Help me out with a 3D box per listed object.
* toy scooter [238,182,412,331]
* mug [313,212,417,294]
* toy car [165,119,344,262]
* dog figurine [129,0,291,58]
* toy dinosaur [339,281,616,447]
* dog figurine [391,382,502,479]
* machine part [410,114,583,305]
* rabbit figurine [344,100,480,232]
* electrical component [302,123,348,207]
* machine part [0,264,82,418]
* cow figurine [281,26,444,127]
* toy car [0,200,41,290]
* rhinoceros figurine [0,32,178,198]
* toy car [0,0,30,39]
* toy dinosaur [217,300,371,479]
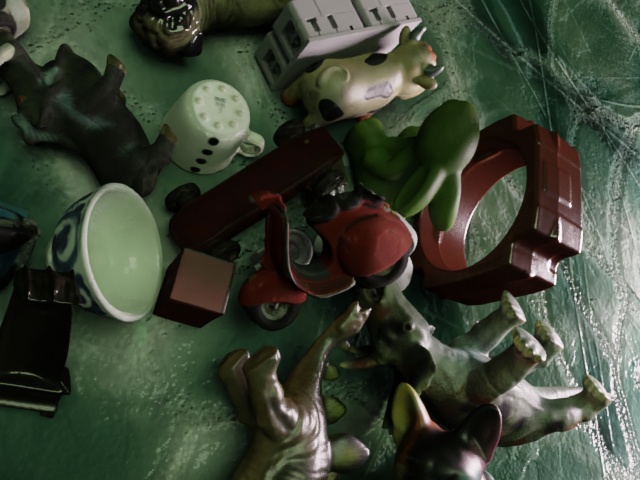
[{"bbox_3d":[-0.001,-0.002,0.509,0.184,0.075,0.135,-24,117,-12],"label":"toy scooter"},{"bbox_3d":[0.065,0.011,0.616,0.107,0.109,0.081,43,36,-23],"label":"mug"},{"bbox_3d":[-0.065,-0.051,0.568,0.202,0.053,0.089,-36,77,-17],"label":"toy car"},{"bbox_3d":[-0.107,-0.267,0.626,0.172,0.121,0.190,26,76,-17],"label":"dog figurine"},{"bbox_3d":[0.196,0.175,0.619,0.404,0.192,0.131,36,25,-30],"label":"toy dinosaur"},{"bbox_3d":[0.114,0.216,0.490,0.191,0.109,0.219,-37,132,-55],"label":"dog figurine"},{"bbox_3d":[0.207,-0.030,0.649,0.087,0.201,0.201,23,63,-26],"label":"machine part"},{"bbox_3d":[0.114,-0.093,0.635,0.121,0.170,0.159,13,67,-25],"label":"rabbit figurine"},{"bbox_3d":[-0.002,-0.085,0.642,0.078,0.045,0.102,2,72,-28],"label":"electrical component"},{"bbox_3d":[-0.226,0.082,0.417,0.084,0.138,0.039,23,23,-17],"label":"machine part"},{"bbox_3d":[0.064,-0.200,0.670,0.195,0.127,0.085,-20,87,-31],"label":"cow figurine"},{"bbox_3d":[-0.311,-0.016,0.411,0.161,0.109,0.103,-4,57,-39],"label":"toy car"},{"bbox_3d":[-0.227,-0.118,0.514,0.190,0.073,0.112,46,68,-12],"label":"rhinoceros figurine"},{"bbox_3d":[-0.358,-0.183,0.468,0.202,0.056,0.073,-41,102,-32],"label":"toy car"},{"bbox_3d":[-0.065,0.259,0.456,0.198,0.105,0.471,40,69,-17],"label":"toy dinosaur"}]
